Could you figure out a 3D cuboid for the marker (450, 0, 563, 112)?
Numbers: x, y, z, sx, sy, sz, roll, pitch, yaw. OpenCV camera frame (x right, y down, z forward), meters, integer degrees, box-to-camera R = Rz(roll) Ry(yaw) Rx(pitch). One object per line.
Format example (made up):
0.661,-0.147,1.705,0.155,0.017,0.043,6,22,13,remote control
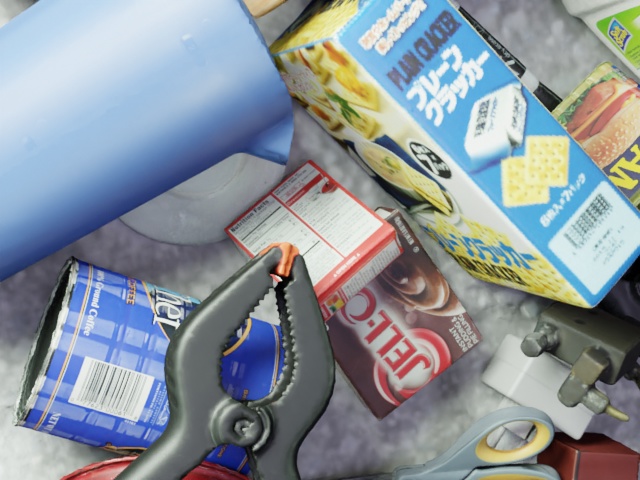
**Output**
0.120,-0.122,0.718,0.121,0.020,0.020,38,84,-17,marker

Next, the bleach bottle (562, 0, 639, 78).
0.244,-0.138,0.698,0.251,0.103,0.068,40,61,-4,bleach bottle

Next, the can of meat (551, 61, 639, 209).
0.191,-0.056,0.708,0.102,0.057,0.084,-44,71,-8,can of meat

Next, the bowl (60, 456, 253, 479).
-0.094,0.198,0.628,0.162,0.055,0.162,-1,130,-1,bowl

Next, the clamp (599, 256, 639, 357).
0.229,0.019,0.756,0.171,0.039,0.120,38,90,-14,clamp

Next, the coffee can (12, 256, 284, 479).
-0.097,0.080,0.633,0.140,0.103,0.103,20,90,-17,coffee can

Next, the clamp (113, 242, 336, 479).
-0.055,0.102,0.571,0.164,0.036,0.210,9,87,-17,clamp

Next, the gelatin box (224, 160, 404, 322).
-0.004,0.001,0.662,0.073,0.089,0.030,-41,143,-10,gelatin box

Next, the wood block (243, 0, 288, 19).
0.033,-0.221,0.594,0.206,0.090,0.091,-29,102,23,wood block

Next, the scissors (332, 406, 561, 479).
0.069,0.145,0.707,0.201,0.016,0.096,8,118,-9,scissors

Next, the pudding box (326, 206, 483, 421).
0.040,0.048,0.703,0.090,0.039,0.113,-37,104,-9,pudding box

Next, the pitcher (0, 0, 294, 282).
-0.148,-0.072,0.582,0.243,0.149,0.145,-32,141,-1,pitcher

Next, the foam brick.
0.186,0.179,0.754,0.051,0.053,0.078,4,96,-17,foam brick
